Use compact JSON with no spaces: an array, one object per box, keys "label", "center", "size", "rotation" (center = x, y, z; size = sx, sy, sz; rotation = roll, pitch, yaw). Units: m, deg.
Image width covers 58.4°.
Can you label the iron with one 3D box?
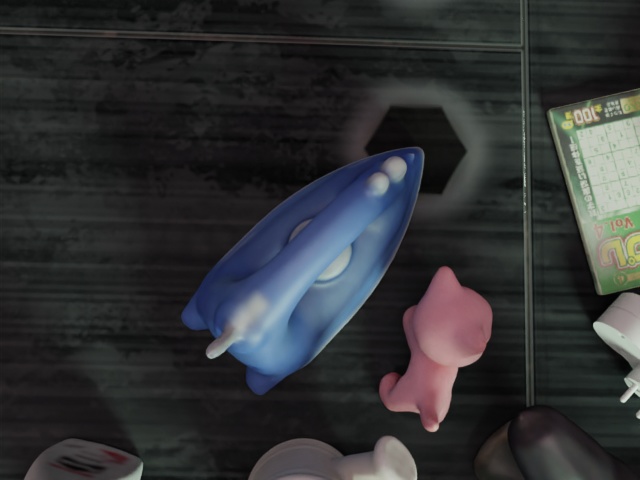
[{"label":"iron","center":[0.004,0.002,0.453],"size":[0.118,0.141,0.258],"rotation":[43,85,3]}]

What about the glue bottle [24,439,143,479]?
[{"label":"glue bottle","center":[-0.189,0.186,0.413],"size":[0.078,0.173,0.037],"rotation":[12,84,0]}]

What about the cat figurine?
[{"label":"cat figurine","center":[0.098,0.090,0.458],"size":[0.067,0.117,0.128],"rotation":[16,84,1]}]

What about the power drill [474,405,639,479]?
[{"label":"power drill","center":[0.185,0.195,0.403],"size":[0.075,0.208,0.229],"rotation":[-42,86,-5]}]

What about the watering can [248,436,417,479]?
[{"label":"watering can","center":[-0.009,0.206,0.405],"size":[0.101,0.194,0.173],"rotation":[27,84,2]}]
